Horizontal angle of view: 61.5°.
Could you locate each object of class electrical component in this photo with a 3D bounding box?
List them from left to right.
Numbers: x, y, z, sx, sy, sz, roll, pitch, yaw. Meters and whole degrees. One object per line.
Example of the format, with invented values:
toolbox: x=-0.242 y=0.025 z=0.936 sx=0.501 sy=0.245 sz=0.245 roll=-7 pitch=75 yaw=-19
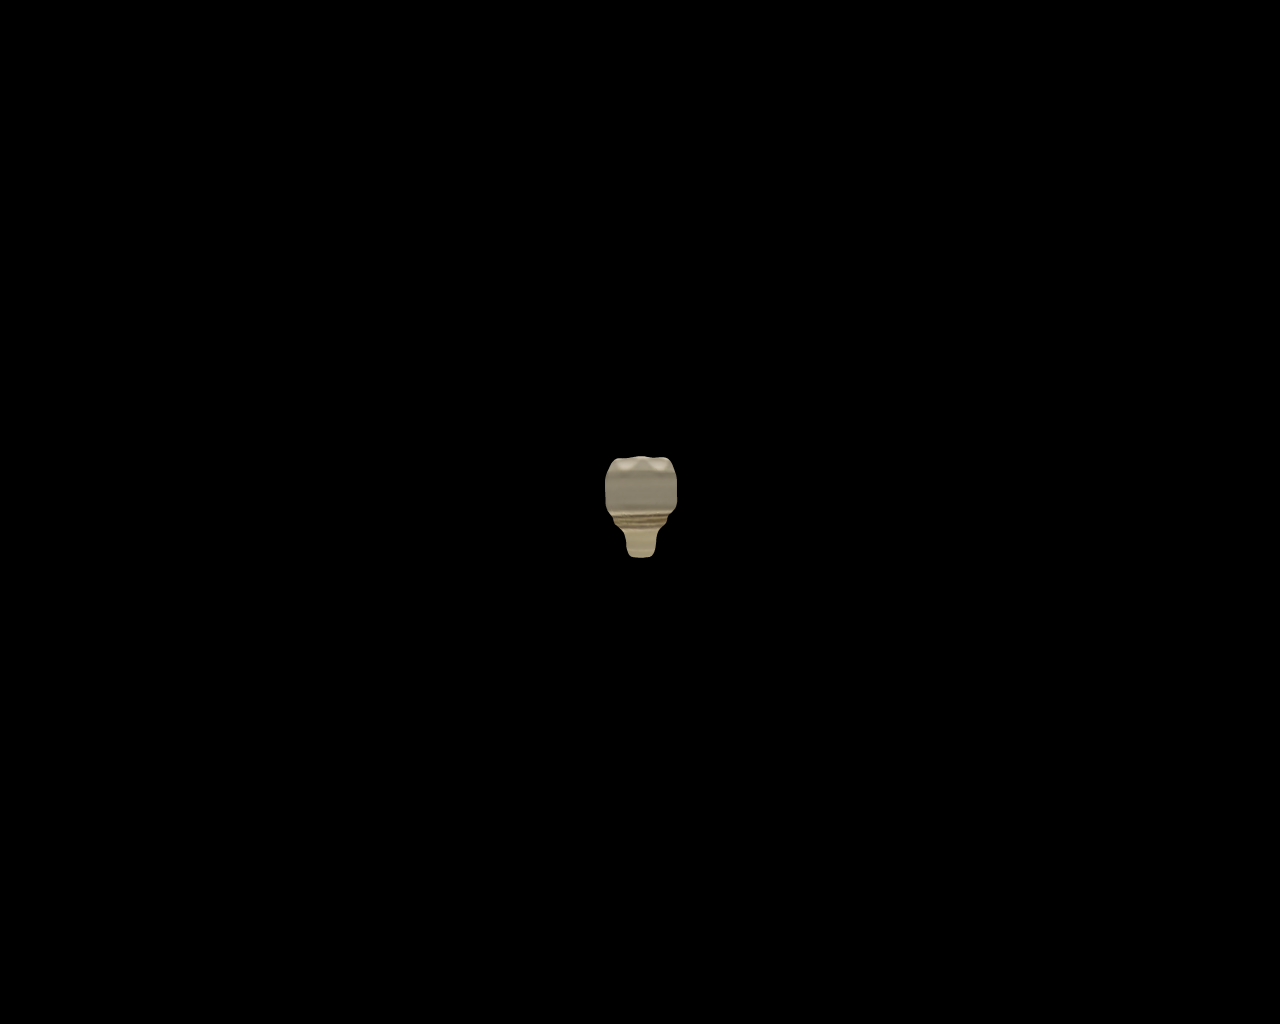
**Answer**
electrical component: x=0.001 y=-0.003 z=0.650 sx=0.043 sy=0.062 sz=0.043 roll=0 pitch=0 yaw=0
